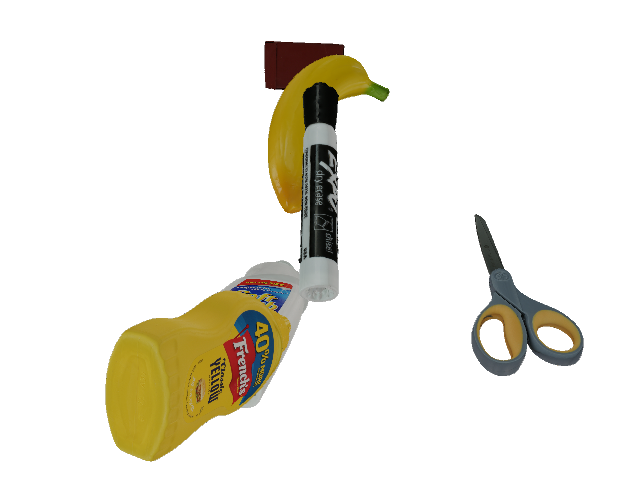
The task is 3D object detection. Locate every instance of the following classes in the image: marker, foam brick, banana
[{"bbox_3d":[0.000,-0.028,0.530,0.020,0.121,0.020,0,-29,0],"label":"marker"},{"bbox_3d":[-0.018,-0.189,1.157,0.078,0.051,0.053,0,11,-15],"label":"foam brick"},{"bbox_3d":[-0.002,-0.098,0.838,0.037,0.069,0.197,-50,3,44],"label":"banana"}]

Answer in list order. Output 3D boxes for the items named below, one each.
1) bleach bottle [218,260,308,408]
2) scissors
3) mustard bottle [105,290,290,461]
[{"bbox_3d":[-0.074,0.079,1.082,0.102,0.068,0.250,9,22,8],"label":"bleach bottle"},{"bbox_3d":[0.169,0.042,0.889,0.096,0.016,0.201,8,38,7],"label":"scissors"},{"bbox_3d":[-0.080,0.090,0.812,0.058,0.096,0.191,13,18,28],"label":"mustard bottle"}]
